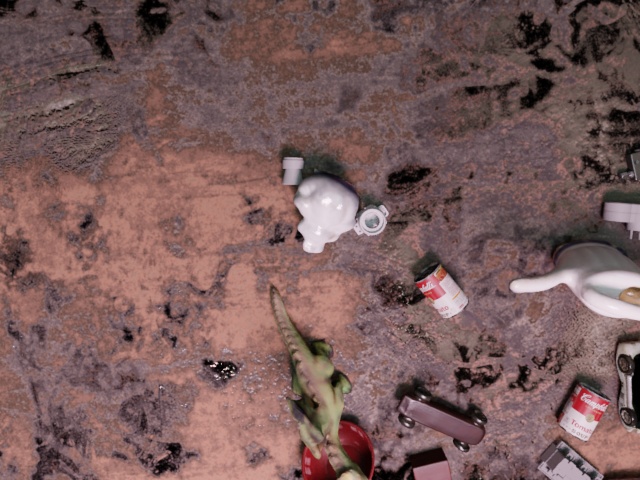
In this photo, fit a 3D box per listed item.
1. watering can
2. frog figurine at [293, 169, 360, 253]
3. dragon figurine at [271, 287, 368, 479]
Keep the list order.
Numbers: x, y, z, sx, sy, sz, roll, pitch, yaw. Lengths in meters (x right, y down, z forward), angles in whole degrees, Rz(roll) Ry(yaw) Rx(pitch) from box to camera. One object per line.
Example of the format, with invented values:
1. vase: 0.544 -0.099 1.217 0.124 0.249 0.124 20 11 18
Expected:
1. watering can: 0.516 0.073 0.995 0.348 0.228 0.102 12 114 0
2. frog figurine: 0.003 -0.052 1.038 0.136 0.123 0.160 30 83 -22
3. dragon figurine: -0.017 0.295 0.997 0.122 0.243 0.410 -30 92 4
